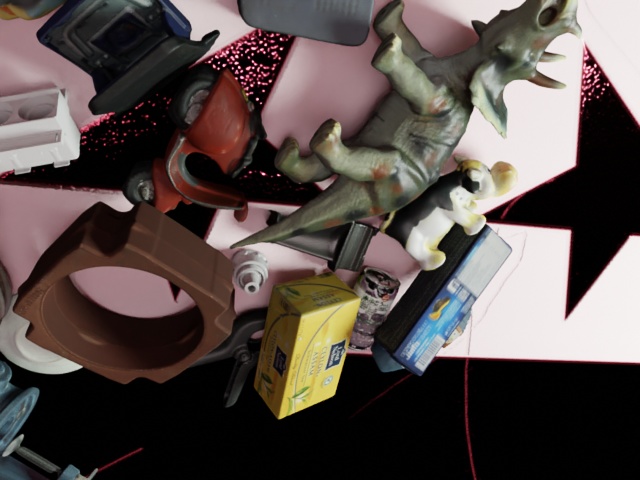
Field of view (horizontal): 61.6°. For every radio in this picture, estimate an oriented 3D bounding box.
[{"bbox_3d":[-0.007,-0.306,0.496,0.131,0.073,0.229,2,114,-10],"label":"radio"}]

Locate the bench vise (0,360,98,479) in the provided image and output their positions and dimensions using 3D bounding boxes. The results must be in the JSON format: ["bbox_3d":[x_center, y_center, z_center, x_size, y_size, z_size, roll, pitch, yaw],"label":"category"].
[{"bbox_3d":[-0.409,0.274,0.676,0.240,0.129,0.223,31,90,-3],"label":"bench vise"}]

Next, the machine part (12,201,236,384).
[{"bbox_3d":[-0.213,0.065,0.613,0.201,0.087,0.200,-36,123,25],"label":"machine part"}]

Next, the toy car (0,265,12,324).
[{"bbox_3d":[-0.385,0.023,0.590,0.056,0.074,0.201,-4,115,-8],"label":"toy car"}]

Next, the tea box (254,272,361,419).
[{"bbox_3d":[-0.019,0.134,0.688,0.098,0.068,0.169,-13,126,-35],"label":"tea box"}]

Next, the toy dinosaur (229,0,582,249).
[{"bbox_3d":[0.087,-0.107,0.589,0.192,0.131,0.404,33,112,-22],"label":"toy dinosaur"}]

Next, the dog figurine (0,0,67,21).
[{"bbox_3d":[-0.306,-0.211,0.409,0.192,0.219,0.108,-5,120,-6],"label":"dog figurine"}]

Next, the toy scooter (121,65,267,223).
[{"bbox_3d":[-0.117,-0.087,0.584,0.135,0.075,0.184,29,111,-21],"label":"toy scooter"}]

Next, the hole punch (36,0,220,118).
[{"bbox_3d":[-0.180,-0.183,0.506,0.142,0.116,0.092,-37,98,11],"label":"hole punch"}]

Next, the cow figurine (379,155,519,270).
[{"bbox_3d":[0.154,-0.049,0.656,0.098,0.068,0.167,41,103,-19],"label":"cow figurine"}]

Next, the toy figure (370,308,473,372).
[{"bbox_3d":[0.147,0.133,0.750,0.154,0.064,0.058,-27,73,5],"label":"toy figure"}]

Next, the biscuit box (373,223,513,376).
[{"bbox_3d":[0.154,0.070,0.685,0.059,0.063,0.202,38,88,-25],"label":"biscuit box"}]

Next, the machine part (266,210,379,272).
[{"bbox_3d":[-0.001,-0.002,0.666,0.139,0.039,0.084,16,119,-18],"label":"machine part"}]
